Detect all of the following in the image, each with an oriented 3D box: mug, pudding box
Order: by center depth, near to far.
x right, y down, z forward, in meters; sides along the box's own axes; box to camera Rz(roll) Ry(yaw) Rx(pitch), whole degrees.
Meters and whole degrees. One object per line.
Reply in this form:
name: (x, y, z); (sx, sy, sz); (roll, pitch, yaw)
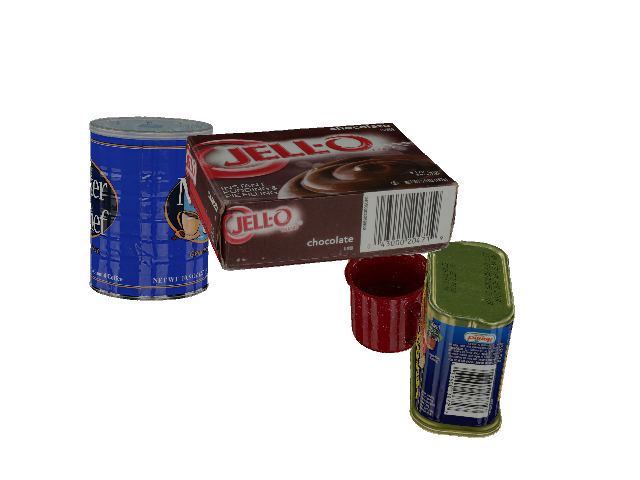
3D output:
pudding box: (-0.003, -0.024, 0.514); (0.113, 0.039, 0.090); (-4, 26, -16)
mug: (0.080, 0.071, 1.130); (0.093, 0.081, 0.117); (-23, 41, -26)

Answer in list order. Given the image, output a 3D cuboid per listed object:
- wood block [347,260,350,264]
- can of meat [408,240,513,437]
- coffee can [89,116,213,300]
wood block: (0.091, -0.024, 1.622); (0.091, 0.090, 0.206); (4, 25, 2)
can of meat: (0.089, 0.059, 0.672); (0.057, 0.084, 0.102); (6, 29, 2)
coffee can: (-0.145, -0.030, 0.908); (0.103, 0.140, 0.103); (3, 13, -1)
